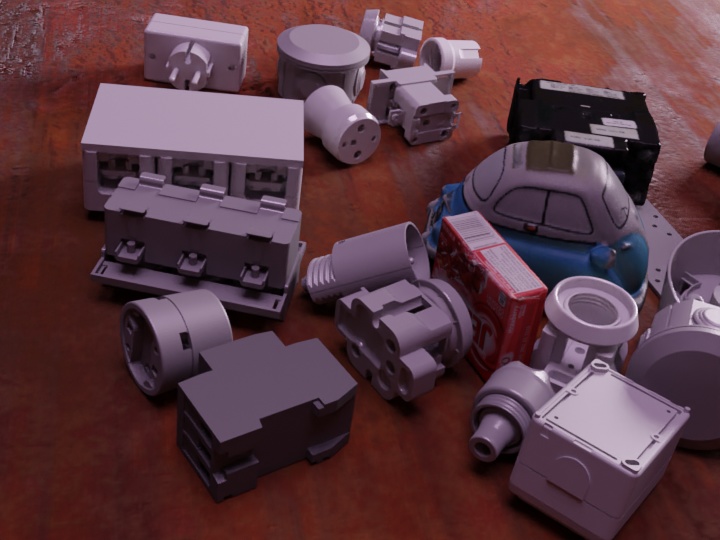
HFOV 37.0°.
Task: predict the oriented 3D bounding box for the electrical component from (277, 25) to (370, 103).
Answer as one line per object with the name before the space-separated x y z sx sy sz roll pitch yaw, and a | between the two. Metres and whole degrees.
electrical component | -0.033 -0.177 0.933 0.080 0.051 0.080 5 36 -4

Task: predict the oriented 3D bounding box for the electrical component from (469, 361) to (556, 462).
electrical component | 0.083 0.084 0.609 0.043 0.043 0.062 25 41 21

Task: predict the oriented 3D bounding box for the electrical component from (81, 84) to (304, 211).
electrical component | -0.118 -0.081 0.776 0.150 0.061 0.089 4 36 -6

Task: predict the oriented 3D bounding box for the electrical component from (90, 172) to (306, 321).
electrical component | -0.101 -0.016 0.691 0.121 0.063 0.078 11 36 4

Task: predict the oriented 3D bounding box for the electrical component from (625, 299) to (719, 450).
electrical component | 0.200 0.061 0.634 0.080 0.080 0.051 18 31 13

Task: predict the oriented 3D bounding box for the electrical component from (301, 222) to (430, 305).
electrical component | 0.000 0.000 0.695 0.081 0.043 0.043 -15 31 20

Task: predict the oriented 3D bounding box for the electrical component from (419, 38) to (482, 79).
electrical component | 0.084 -0.193 0.990 0.046 0.040 0.040 -8 39 -30

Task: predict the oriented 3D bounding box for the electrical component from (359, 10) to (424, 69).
electrical component | 0.026 -0.214 1.002 0.055 0.048 0.066 15 36 -4

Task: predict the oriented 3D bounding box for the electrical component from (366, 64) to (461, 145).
electrical component | 0.048 -0.138 0.906 0.081 0.042 0.063 -13 45 -26

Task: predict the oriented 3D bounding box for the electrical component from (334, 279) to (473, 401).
electrical component | 0.030 0.038 0.649 0.057 0.058 0.078 -20 45 -30

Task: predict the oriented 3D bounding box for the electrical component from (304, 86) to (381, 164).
electrical component | -0.015 -0.116 0.859 0.045 0.045 0.055 -16 43 -30

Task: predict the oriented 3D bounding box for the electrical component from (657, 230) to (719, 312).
electrical component | 0.242 0.028 0.698 0.099 0.064 0.099 6 36 -4

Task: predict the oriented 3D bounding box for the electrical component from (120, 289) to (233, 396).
electrical component | -0.106 0.040 0.622 0.047 0.055 0.055 -15 42 -34

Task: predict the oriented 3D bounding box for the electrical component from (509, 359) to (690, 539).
electrical component | 0.133 0.098 0.590 0.062 0.061 0.096 29 33 25

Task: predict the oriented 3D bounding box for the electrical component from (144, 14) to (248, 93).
electrical component | -0.143 -0.176 0.914 0.083 0.047 0.075 8 37 0

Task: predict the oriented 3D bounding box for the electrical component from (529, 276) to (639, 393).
electrical component | 0.139 0.041 0.666 0.058 0.057 0.078 22 38 18

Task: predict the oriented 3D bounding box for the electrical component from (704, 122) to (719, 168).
electrical component | 0.346 -0.102 0.913 0.077 0.043 0.079 32 42 29
